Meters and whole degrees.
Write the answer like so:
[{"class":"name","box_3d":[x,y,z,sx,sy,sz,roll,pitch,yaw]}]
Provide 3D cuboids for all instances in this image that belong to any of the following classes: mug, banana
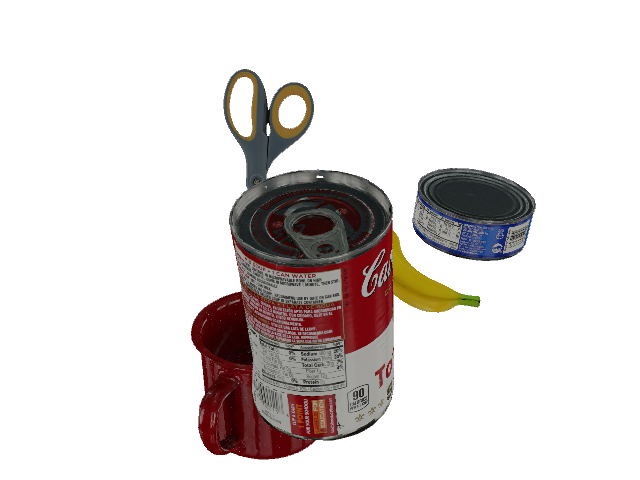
[{"class":"mug","box_3d":[-0.042,0.096,0.701,0.093,0.081,0.117,13,33,23]},{"class":"banana","box_3d":[0.097,0.036,1.199,0.069,0.037,0.198,3,24,-30]}]

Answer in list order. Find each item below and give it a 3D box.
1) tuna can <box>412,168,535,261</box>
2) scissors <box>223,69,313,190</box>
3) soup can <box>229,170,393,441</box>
[{"class":"tuna can","box_3d":[0.111,-0.019,0.776,0.086,0.034,0.086,6,28,-3]},{"class":"scissors","box_3d":[-0.044,-0.067,1.030,0.096,0.202,0.016,-10,3,-7]},{"class":"soup can","box_3d":[-0.002,0.030,0.469,0.068,0.102,0.068,-3,35,2]}]
